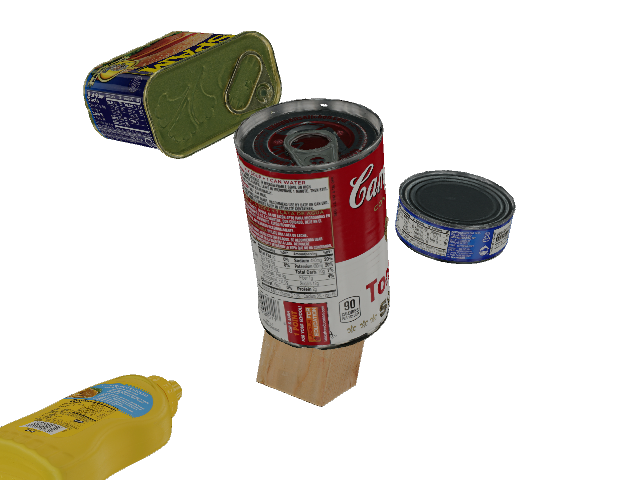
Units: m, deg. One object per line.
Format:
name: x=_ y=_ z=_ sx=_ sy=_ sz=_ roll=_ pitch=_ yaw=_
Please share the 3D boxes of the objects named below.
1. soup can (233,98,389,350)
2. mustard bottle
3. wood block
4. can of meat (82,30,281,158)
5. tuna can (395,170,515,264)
soup can: x=-0.002 y=-0.007 z=0.508 sx=0.068 sy=0.102 sz=0.068 roll=-4 pitch=32 yaw=2
mustard bottle: x=-0.176 y=0.151 z=0.854 sx=0.096 sy=0.058 sz=0.191 roll=5 pitch=16 yaw=30
wood block: x=0.001 y=0.066 z=1.195 sx=0.090 sy=0.206 sz=0.090 roll=17 pitch=18 yaw=24
can of meat: x=-0.091 y=-0.098 z=0.690 sx=0.101 sy=0.057 sz=0.084 roll=-32 pitch=30 yaw=-32
tuna can: x=0.099 y=-0.018 z=0.789 sx=0.086 sy=0.034 sz=0.086 roll=4 pitch=31 yaw=-3
